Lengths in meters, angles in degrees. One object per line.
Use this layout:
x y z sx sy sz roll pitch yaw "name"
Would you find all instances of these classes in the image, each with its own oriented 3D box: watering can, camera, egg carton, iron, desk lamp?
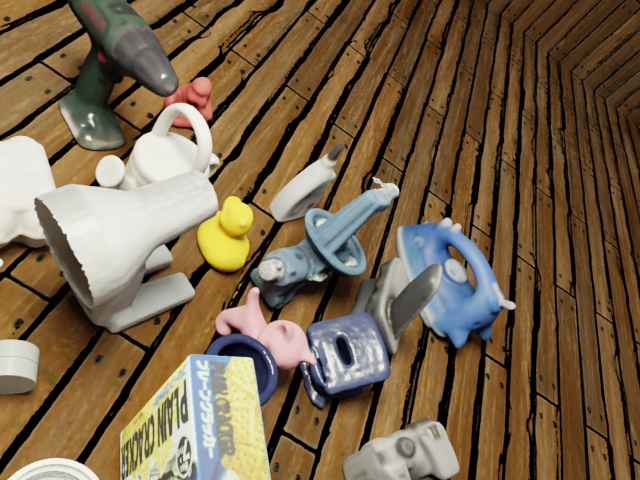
-0.200 -0.090 0.741 0.101 0.193 0.173 41 42 -3 "watering can"
0.127 0.313 0.738 0.144 0.100 0.136 -5 60 -40 "camera"
-0.370 -0.058 0.677 0.107 0.069 0.150 -7 62 -41 "egg carton"
0.232 0.050 1.002 0.119 0.141 0.258 -5 61 -40 "iron"
-0.212 0.010 0.636 0.204 0.213 0.118 -24 73 -46 "desk lamp"

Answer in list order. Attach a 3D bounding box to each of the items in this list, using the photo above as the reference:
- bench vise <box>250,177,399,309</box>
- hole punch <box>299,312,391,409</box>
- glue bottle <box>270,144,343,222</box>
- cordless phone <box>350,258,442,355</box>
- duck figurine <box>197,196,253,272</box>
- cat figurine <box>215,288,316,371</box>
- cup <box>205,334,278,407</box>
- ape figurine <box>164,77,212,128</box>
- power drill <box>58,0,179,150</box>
0.016 0.011 0.807 0.121 0.219 0.208 43 42 -1 "bench vise"
0.031 0.163 0.792 0.101 0.091 0.108 2 56 -37 "hole punch"
-0.011 -0.093 0.905 0.078 0.173 0.037 -16 67 -44 "glue bottle"
0.135 0.076 0.872 0.094 0.184 0.147 32 43 -13 "cordless phone"
-0.126 -0.013 0.817 0.078 0.086 0.104 10 51 -32 "duck figurine"
-0.065 0.121 0.732 0.067 0.117 0.127 -15 67 -44 "cat figurine"
-0.120 0.169 0.668 0.118 0.094 0.091 6 53 -34 "cup"
-0.204 -0.226 0.924 0.078 0.092 0.076 37 42 -7 "ape figurine"
-0.281 -0.223 0.775 0.076 0.208 0.229 -19 69 -45 "power drill"
